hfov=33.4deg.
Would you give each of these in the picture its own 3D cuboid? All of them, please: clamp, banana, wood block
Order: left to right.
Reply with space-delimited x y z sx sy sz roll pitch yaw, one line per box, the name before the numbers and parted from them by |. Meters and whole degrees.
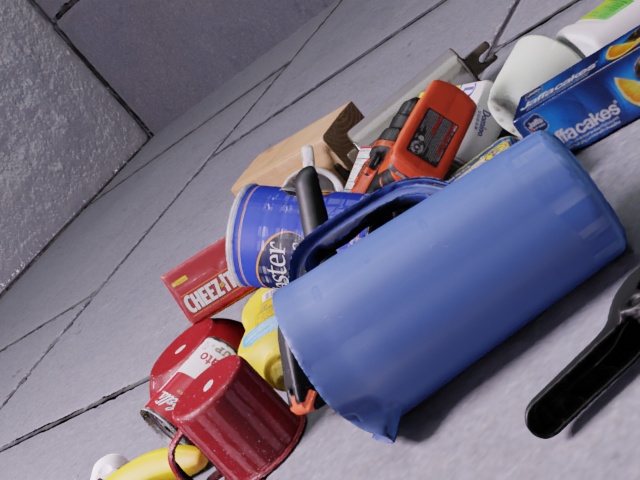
banana | -0.184 0.248 1.026 0.198 0.037 0.070 -40 38 10
wood block | -0.015 -0.095 1.457 0.207 0.090 0.090 -24 23 46
clamp | 0.031 0.055 0.916 0.036 0.164 0.210 141 147 -64
clamp | 0.200 0.050 0.625 0.171 0.039 0.120 -49 18 -26

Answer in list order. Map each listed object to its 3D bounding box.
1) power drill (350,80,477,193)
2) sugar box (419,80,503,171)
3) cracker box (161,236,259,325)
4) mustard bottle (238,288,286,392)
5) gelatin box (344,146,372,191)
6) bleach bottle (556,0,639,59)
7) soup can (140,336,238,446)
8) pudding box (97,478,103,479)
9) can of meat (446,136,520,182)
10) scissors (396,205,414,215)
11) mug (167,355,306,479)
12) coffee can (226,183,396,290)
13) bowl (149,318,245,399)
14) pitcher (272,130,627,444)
power drill | 0.093 -0.093 1.089 0.184 0.057 0.188 -63 6 -19
sugar box | 0.144 -0.124 1.193 0.093 0.048 0.176 -65 15 -6
cracker box | -0.073 0.016 1.210 0.164 0.072 0.213 -33 1 7
mustard bottle | -0.032 0.094 1.029 0.096 0.058 0.191 -25 18 8
gelatin box | 0.058 -0.066 1.257 0.089 0.030 0.073 -68 19 -4
bleach bottle | 0.358 -0.253 1.046 0.251 0.068 0.102 -39 16 -1
soup can | -0.119 0.154 1.059 0.102 0.068 0.069 -48 16 -25
pudding box | -0.192 0.266 0.935 0.090 0.039 0.114 -48 33 -22
can of meat | 0.154 -0.042 0.962 0.102 0.057 0.084 -37 14 15
scissors | 0.115 -0.032 1.106 0.096 0.016 0.202 -51 17 -26
mug | -0.081 0.162 0.918 0.117 0.081 0.093 -44 15 -10
coffee can | -0.007 0.001 1.027 0.140 0.103 0.102 6 35 19
bowl | -0.134 0.137 1.171 0.162 0.055 0.162 -38 15 12
pitcher | 0.091 0.021 0.790 0.243 0.149 0.145 -35 5 9
